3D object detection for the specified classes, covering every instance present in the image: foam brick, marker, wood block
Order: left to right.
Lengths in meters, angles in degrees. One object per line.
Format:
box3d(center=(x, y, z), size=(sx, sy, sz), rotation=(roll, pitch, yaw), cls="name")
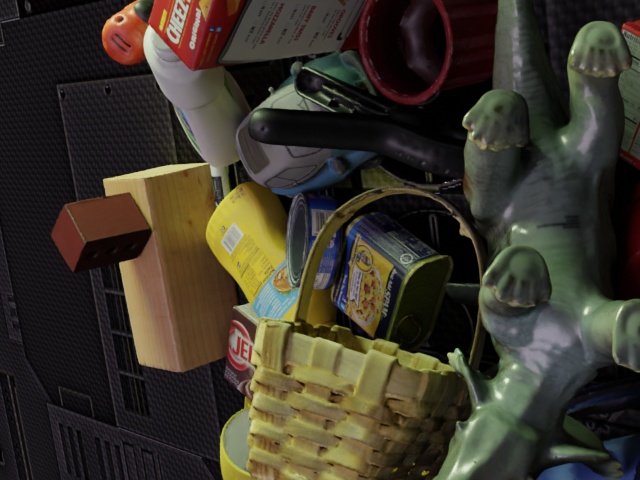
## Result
box3d(center=(-0.220, -0.008, 1.075), size=(0.051, 0.078, 0.053), rotation=(58, 139, 21), cls="foam brick")
box3d(center=(-0.155, 0.027, 1.144), size=(0.091, 0.090, 0.206), rotation=(2, 105, 50), cls="wood block")
box3d(center=(-0.098, -0.024, 1.113), size=(0.020, 0.020, 0.121), rotation=(7, 108, 48), cls="marker")

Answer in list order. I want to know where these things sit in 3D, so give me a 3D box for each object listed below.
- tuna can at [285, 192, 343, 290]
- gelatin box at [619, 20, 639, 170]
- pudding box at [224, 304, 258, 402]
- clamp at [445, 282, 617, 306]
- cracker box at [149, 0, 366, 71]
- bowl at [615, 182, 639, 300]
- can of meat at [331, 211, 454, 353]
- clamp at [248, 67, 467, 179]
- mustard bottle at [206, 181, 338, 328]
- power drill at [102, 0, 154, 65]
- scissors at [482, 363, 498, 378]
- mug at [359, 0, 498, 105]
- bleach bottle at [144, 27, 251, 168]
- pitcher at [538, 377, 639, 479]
box3d(center=(-0.006, 0.001, 0.946), size=(0.086, 0.033, 0.086), rotation=(-176, 90, -77), cls="tuna can")
box3d(center=(0.224, -0.092, 0.708), size=(0.073, 0.030, 0.089), rotation=(40, 133, 33), cls="gelatin box")
box3d(center=(-0.050, 0.128, 1.095), size=(0.114, 0.039, 0.090), rotation=(33, 126, 38), cls="pudding box")
box3d(center=(0.163, 0.040, 0.800), size=(0.172, 0.039, 0.120), rotation=(56, 135, 37), cls="clamp")
box3d(center=(-0.007, -0.220, 0.787), size=(0.072, 0.213, 0.164), rotation=(47, 134, 27), cls="cracker box")
box3d(center=(0.246, 0.033, 0.682), size=(0.162, 0.055, 0.162), rotation=(32, 138, 34), cls="bowl")
box3d(center=(0.059, 0.037, 0.925), size=(0.084, 0.057, 0.102), rotation=(40, 130, 36), cls="can of meat")
box3d(center=(0.058, -0.086, 0.809), size=(0.210, 0.164, 0.036), rotation=(12, 114, 0), cls="clamp")
box3d(center=(-0.035, 0.041, 1.033), size=(0.192, 0.058, 0.096), rotation=(55, 132, 21), cls="mustard bottle")
box3d(center=(-0.106, -0.249, 0.963), size=(0.057, 0.184, 0.188), rotation=(39, 120, -6), cls="power drill")
box3d(center=(0.093, 0.142, 0.953), size=(0.096, 0.016, 0.202), rotation=(48, 134, 26), cls="scissors")
box3d(center=(0.082, -0.153, 0.811), size=(0.117, 0.081, 0.093), rotation=(-2, 101, 49), cls="mug")
box3d(center=(-0.110, -0.141, 0.940), size=(0.102, 0.068, 0.251), rotation=(61, 179, 12), cls="bleach bottle")
box3d(center=(0.181, 0.207, 0.789), size=(0.243, 0.149, 0.145), rotation=(-24, 101, 49), cls="pitcher")
